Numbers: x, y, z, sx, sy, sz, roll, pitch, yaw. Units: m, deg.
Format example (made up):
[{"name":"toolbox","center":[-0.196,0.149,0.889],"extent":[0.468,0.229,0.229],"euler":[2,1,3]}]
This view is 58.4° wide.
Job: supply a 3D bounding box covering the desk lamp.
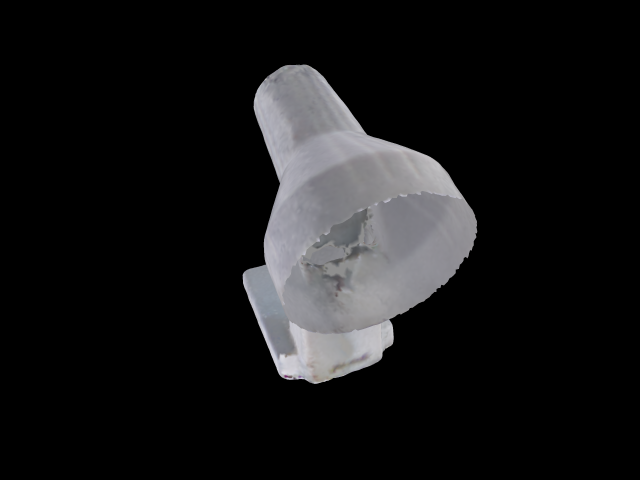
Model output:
[{"name":"desk lamp","center":[0.004,0.001,0.400],"extent":[0.118,0.214,0.202],"euler":[-13,38,-18]}]
